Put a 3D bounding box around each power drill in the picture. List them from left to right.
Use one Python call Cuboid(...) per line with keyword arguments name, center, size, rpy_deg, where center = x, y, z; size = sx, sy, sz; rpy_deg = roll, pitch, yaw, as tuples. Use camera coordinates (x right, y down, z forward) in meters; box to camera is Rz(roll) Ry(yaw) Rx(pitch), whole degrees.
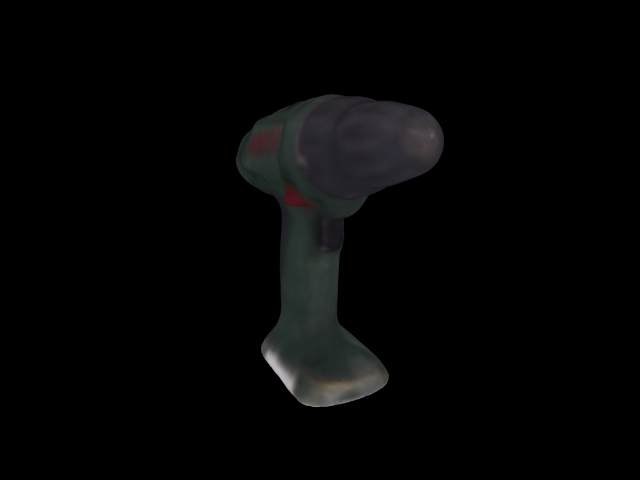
Cuboid(name="power drill", center=(0.004, 0.001, 0.400), size=(0.076, 0.208, 0.228), rpy_deg=(-10, 23, -25))
